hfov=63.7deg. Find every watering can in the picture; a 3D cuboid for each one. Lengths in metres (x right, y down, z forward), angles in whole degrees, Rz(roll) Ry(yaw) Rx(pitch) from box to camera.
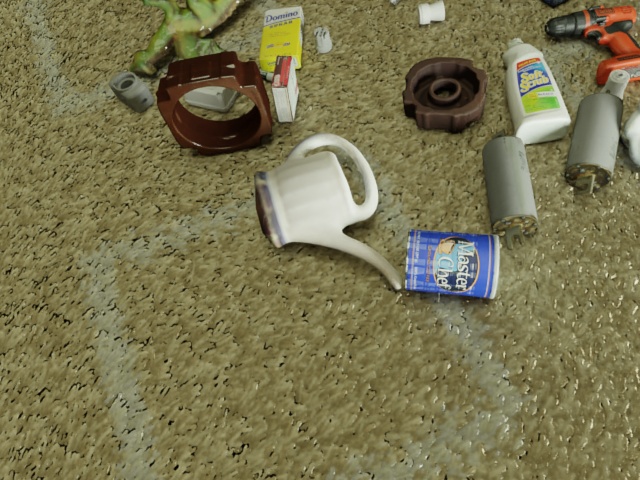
[{"bbox_3d":[0.003,-0.046,0.920,0.224,0.102,0.355,-18,61,0],"label":"watering can"}]

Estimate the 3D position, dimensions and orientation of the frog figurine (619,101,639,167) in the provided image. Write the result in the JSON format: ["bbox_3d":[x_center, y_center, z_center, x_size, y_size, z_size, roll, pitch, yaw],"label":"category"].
[{"bbox_3d":[0.598,-0.192,0.873,0.138,0.156,0.124,20,68,19],"label":"frog figurine"}]

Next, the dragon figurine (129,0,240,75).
[{"bbox_3d":[-0.281,-0.511,1.256,0.411,0.121,0.245,-21,76,-3],"label":"dragon figurine"}]
